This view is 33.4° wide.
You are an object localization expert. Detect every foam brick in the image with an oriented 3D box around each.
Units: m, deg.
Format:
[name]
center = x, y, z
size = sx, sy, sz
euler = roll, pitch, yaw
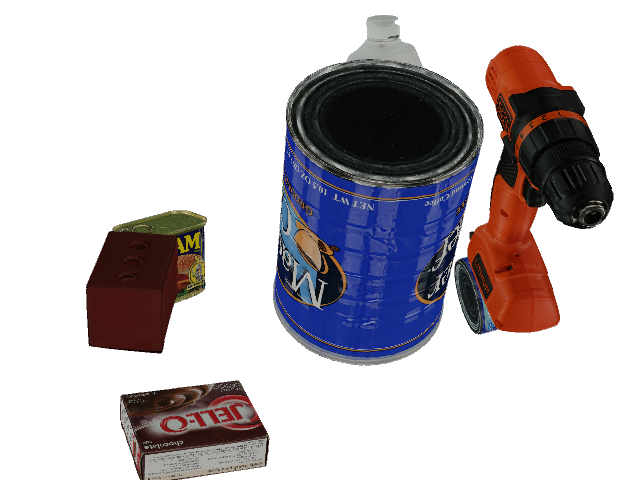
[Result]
[foam brick]
center = -0.131, 0.035, 0.752
size = 0.053, 0.051, 0.078
euler = 4, 30, -2

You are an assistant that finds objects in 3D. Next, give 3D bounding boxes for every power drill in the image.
[power drill]
center = 0.157, -0.023, 0.779
size = 0.057, 0.188, 0.184
euler = -3, 41, -6

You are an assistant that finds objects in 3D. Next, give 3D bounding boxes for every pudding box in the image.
[pudding box]
center = -0.110, 0.165, 0.925
size = 0.113, 0.039, 0.090
euler = -7, 26, -19

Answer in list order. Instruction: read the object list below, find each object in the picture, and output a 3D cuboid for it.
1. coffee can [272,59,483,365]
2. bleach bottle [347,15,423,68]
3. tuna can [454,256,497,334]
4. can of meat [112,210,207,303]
[coffee can]
center = 0.028, -0.014, 0.593
size = 0.102, 0.103, 0.140
euler = 3, -45, -3
[bleach bottle]
center = 0.053, -0.090, 1.037
size = 0.102, 0.251, 0.068
euler = -9, 23, -17
[tuna can]
center = 0.173, 0.057, 1.151
size = 0.033, 0.086, 0.086
euler = -14, 2, -6
[can of meat]
center = -0.170, 0.021, 1.146
size = 0.058, 0.084, 0.101
euler = 18, 25, 41
